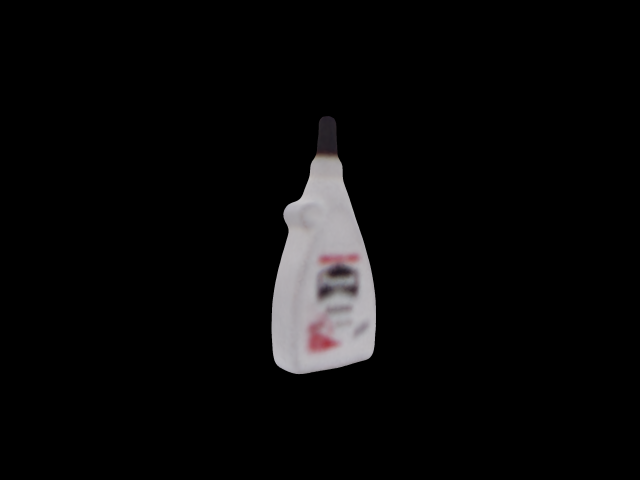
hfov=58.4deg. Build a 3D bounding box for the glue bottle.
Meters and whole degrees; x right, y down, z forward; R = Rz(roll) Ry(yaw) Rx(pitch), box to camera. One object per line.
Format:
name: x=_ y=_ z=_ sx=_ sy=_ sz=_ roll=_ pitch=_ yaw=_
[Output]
glue bottle: x=0.004 y=0.001 z=0.400 sx=0.078 sy=0.173 sz=0.037 roll=-4 pitch=6 yaw=-39
